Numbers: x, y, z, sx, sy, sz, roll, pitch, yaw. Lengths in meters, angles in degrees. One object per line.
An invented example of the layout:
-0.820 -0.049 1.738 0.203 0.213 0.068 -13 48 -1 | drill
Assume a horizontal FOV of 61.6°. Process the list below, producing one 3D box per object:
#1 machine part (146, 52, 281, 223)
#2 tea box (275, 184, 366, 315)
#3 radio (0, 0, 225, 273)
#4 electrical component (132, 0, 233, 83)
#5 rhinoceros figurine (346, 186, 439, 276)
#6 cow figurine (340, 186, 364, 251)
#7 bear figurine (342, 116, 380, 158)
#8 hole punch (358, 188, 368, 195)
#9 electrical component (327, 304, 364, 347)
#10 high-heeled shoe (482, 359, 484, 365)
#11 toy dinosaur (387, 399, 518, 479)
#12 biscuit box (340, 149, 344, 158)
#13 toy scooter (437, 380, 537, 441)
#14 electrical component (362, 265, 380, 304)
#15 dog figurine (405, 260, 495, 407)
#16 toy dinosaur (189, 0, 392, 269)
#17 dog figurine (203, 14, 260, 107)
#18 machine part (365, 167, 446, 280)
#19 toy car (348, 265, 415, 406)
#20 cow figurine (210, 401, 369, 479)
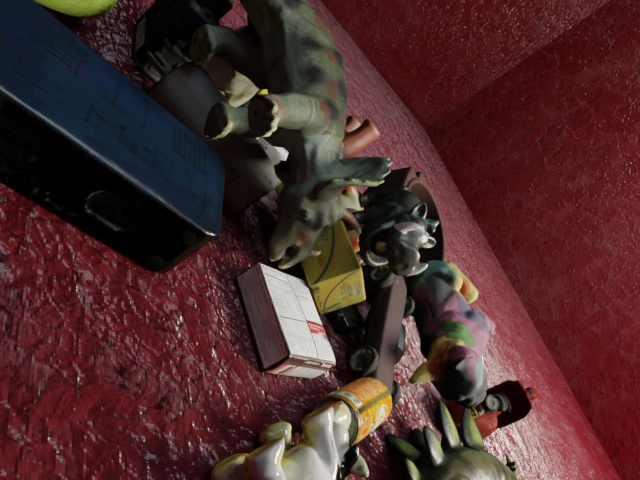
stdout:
-0.121 -0.116 0.626 0.243 0.079 0.079 54 20 -9 | machine part
-0.001 -0.002 0.693 0.098 0.068 0.170 77 -6 -61 | tea box
-0.182 -0.078 0.440 0.229 0.073 0.131 38 28 -37 | radio
-0.168 -0.269 0.667 0.058 0.134 0.115 36 31 -43 | electrical component
0.094 -0.011 0.675 0.190 0.112 0.073 -66 146 -66 | rhinoceros figurine
0.034 -0.036 0.838 0.195 0.085 0.127 -103 173 -66 | cow figurine
0.002 -0.243 1.038 0.195 0.132 0.120 52 -6 -24 | bear figurine
0.102 -0.063 1.068 0.142 0.092 0.116 36 54 -49 | hole punch
0.033 0.103 0.724 0.063 0.021 0.094 13 48 -61 | electrical component
0.235 0.186 1.036 0.145 0.086 0.248 150 -73 -80 | high-heeled shoe
0.191 0.308 0.661 0.470 0.105 0.199 37 25 -48 | toy dinosaur
-0.003 -0.157 0.901 0.202 0.059 0.062 22 60 -78 | biscuit box
0.274 0.269 0.860 0.183 0.135 0.075 23 41 -55 | toy scooter
0.090 0.064 0.877 0.119 0.048 0.075 52 21 -18 | electrical component
0.173 0.128 0.761 0.191 0.108 0.219 60 22 5 | dog figurine
-0.030 -0.180 0.592 0.192 0.131 0.405 7 69 -45 | toy dinosaur
-0.099 -0.267 0.740 0.121 0.190 0.172 37 26 -43 | dog figurine
0.156 -0.015 0.976 0.200 0.087 0.201 61 38 -28 | machine part
0.080 0.119 0.703 0.089 0.053 0.202 52 38 -35 | toy car
-0.007 0.191 0.433 0.167 0.068 0.098 -1 65 -63 | cow figurine
